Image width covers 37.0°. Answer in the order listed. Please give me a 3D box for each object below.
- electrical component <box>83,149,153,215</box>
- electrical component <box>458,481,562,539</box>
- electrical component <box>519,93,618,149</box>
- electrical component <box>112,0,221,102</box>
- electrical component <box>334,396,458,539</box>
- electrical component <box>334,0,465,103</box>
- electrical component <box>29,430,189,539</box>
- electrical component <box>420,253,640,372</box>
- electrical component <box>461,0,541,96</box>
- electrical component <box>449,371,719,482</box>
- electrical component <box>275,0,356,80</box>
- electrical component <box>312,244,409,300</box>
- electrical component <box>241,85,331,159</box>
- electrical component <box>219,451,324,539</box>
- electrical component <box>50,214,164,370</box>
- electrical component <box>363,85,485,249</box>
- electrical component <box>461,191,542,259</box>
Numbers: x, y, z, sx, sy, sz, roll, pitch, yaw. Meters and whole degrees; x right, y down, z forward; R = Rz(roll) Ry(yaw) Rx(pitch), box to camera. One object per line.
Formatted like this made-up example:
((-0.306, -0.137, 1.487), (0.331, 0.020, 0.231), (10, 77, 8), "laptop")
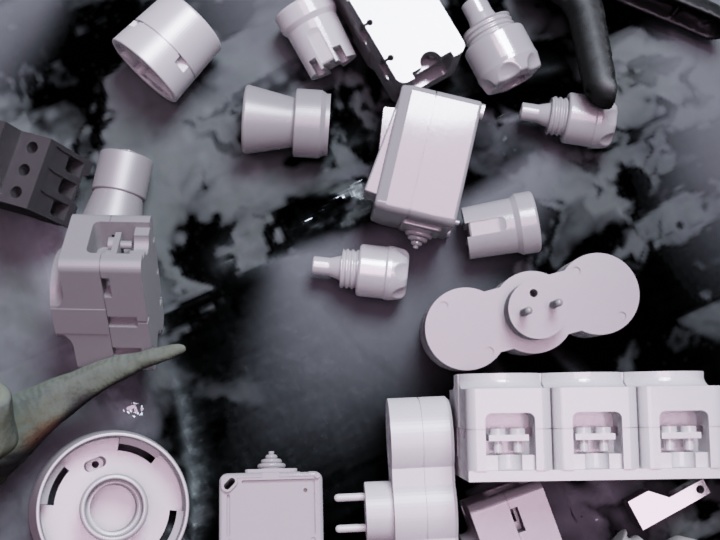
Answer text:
((-0.156, -0.045, 0.689), (0.044, 0.044, 0.065), (10, 78, -1), "electrical component")
((0.096, 0.180, 0.665), (0.056, 0.050, 0.089), (-19, 84, -4), "electrical component")
((0.136, -0.100, 0.709), (0.061, 0.035, 0.035), (9, 83, 1), "electrical component")
((-0.124, -0.145, 0.696), (0.055, 0.055, 0.047), (41, 80, 3), "electrical component")
((0.021, 0.149, 0.666), (0.074, 0.052, 0.138), (-2, 83, -2), "electrical component")
((0.023, -0.161, 0.701), (0.050, 0.055, 0.089), (-30, 85, -5), "electrical component")
((-0.155, 0.148, 0.666), (0.099, 0.064, 0.099), (3, 77, -14), "electrical component")
((0.108, 0.026, 0.673), (0.138, 0.073, 0.052), (-15, 84, -4), "electrical component")
((0.088, -0.150, 0.709), (0.043, 0.043, 0.062), (-26, 83, -5), "electrical component")
((0.134, 0.094, 0.658), (0.150, 0.089, 0.061), (-1, 83, -2), "electrical component")
((-0.028, -0.154, 0.707), (0.040, 0.040, 0.046), (-28, 90, -5), "electrical component")
((0.000, 0.000, 0.692), (0.061, 0.035, 0.035), (6, 83, 1), "electrical component")
((-0.047, -0.096, 0.697), (0.055, 0.045, 0.045), (4, 83, -2), "electrical component")
((-0.054, 0.161, 0.661), (0.062, 0.061, 0.096), (-1, 74, -4), "electrical component")
((-0.154, 0.014, 0.654), (0.056, 0.089, 0.050), (1, 42, -2), "electrical component")
((0.037, -0.062, 0.687), (0.061, 0.061, 0.096), (13, 83, -1), "electrical component")
((0.091, -0.028, 0.697), (0.046, 0.040, 0.040), (-10, 84, 3), "electrical component")
